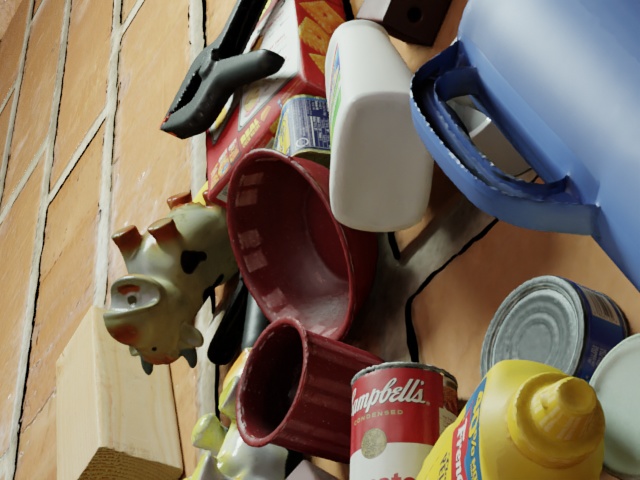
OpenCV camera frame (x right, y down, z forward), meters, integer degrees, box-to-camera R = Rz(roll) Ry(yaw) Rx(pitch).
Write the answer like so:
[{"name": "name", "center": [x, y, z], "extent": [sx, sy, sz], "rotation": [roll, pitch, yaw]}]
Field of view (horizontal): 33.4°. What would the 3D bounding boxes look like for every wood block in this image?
[{"name": "wood block", "center": [-0.204, 0.173, 1.066], "extent": [0.091, 0.090, 0.206], "rotation": [-55, 29, 23]}]

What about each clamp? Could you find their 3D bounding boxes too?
[{"name": "clamp", "center": [-0.056, 0.038, 0.953], "extent": [0.120, 0.039, 0.171], "rotation": [-22, 46, 57]}, {"name": "clamp", "center": [-0.090, -0.172, 1.011], "extent": [0.210, 0.036, 0.164], "rotation": [-38, 37, 45]}]

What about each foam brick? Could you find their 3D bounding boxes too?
[{"name": "foam brick", "center": [0.075, -0.205, 0.875], "extent": [0.051, 0.052, 0.078], "rotation": [29, 97, 63]}]

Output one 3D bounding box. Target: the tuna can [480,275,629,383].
[{"name": "tuna can", "center": [0.129, 0.064, 0.598], "extent": [0.086, 0.033, 0.086], "rotation": [-41, 37, 42]}]

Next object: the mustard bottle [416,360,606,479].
[{"name": "mustard bottle", "center": [0.091, 0.113, 0.518], "extent": [0.192, 0.058, 0.096], "rotation": [107, 173, -58]}]

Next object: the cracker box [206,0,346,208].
[{"name": "cracker box", "center": [-0.040, -0.148, 1.024], "extent": [0.164, 0.072, 0.213], "rotation": [-47, 32, 33]}]

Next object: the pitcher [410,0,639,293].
[{"name": "pitcher", "center": [0.157, -0.049, 0.518], "extent": [0.149, 0.144, 0.243], "rotation": [-52, 34, 23]}]

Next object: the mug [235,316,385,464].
[{"name": "mug", "center": [-0.006, 0.106, 0.761], "extent": [0.093, 0.081, 0.117], "rotation": [-64, 28, 9]}]

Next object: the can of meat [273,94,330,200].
[{"name": "can of meat", "center": [-0.011, -0.059, 0.899], "extent": [0.084, 0.057, 0.102], "rotation": [-97, 18, -47]}]

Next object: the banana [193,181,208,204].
[{"name": "banana", "center": [-0.127, 0.010, 1.107], "extent": [0.070, 0.037, 0.198], "rotation": [8, 78, 45]}]

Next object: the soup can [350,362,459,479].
[{"name": "soup can", "center": [0.051, 0.135, 0.652], "extent": [0.069, 0.068, 0.102], "rotation": [-36, 41, 46]}]

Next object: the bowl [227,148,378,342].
[{"name": "bowl", "center": [-0.005, 0.001, 0.819], "extent": [0.162, 0.055, 0.162], "rotation": [33, 133, 42]}]

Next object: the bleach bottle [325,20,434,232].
[{"name": "bleach bottle", "center": [0.034, -0.102, 0.807], "extent": [0.251, 0.068, 0.103], "rotation": [-99, 12, -65]}]
